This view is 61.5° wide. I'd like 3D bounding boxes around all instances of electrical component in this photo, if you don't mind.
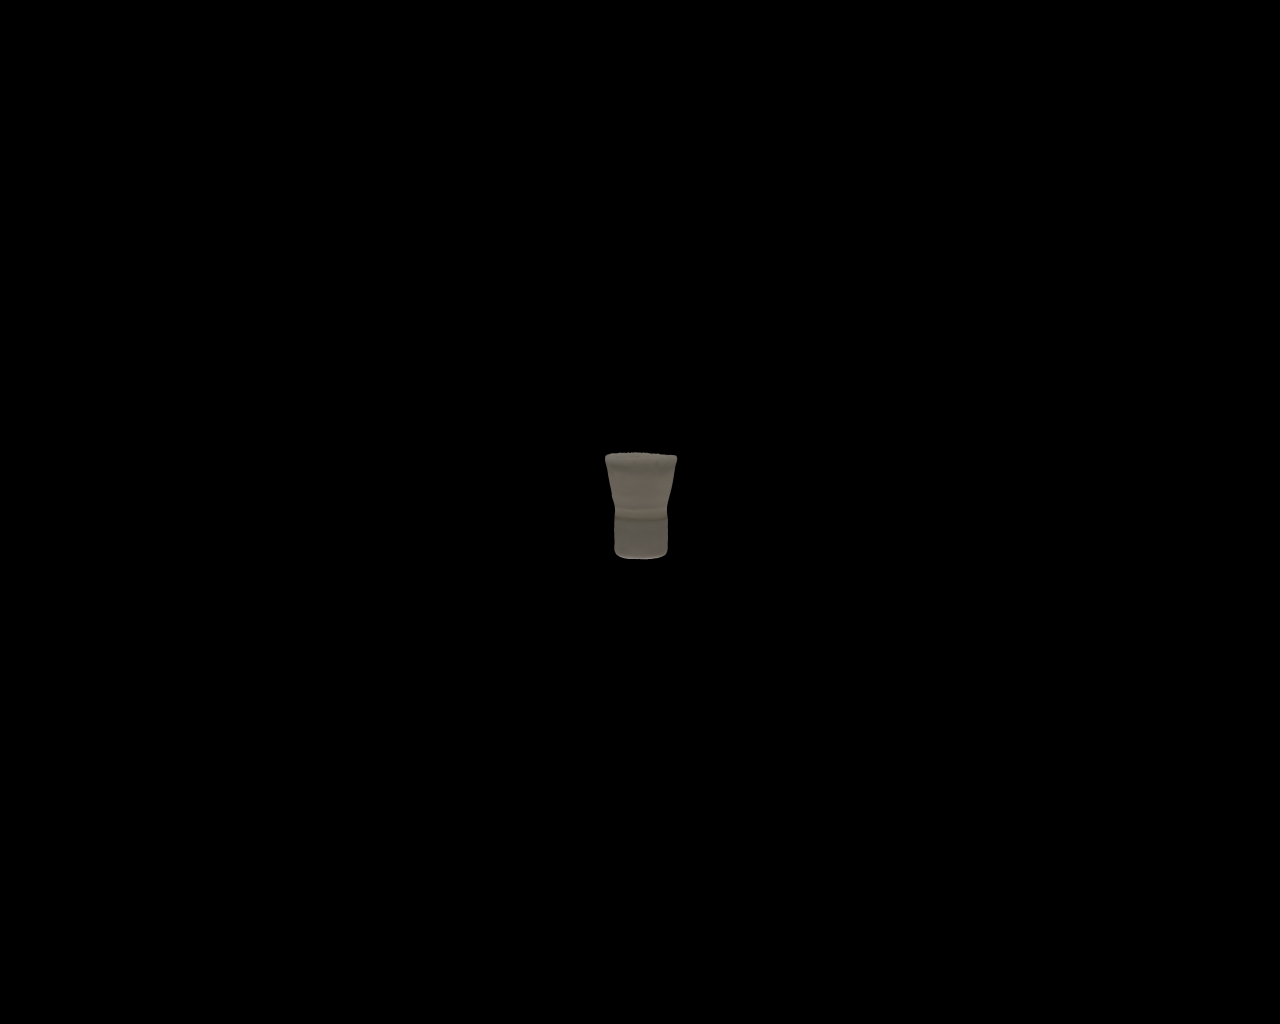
[{"bbox_3d":[0.001,-0.003,0.650,0.044,0.065,0.044,0,9,0],"label":"electrical component"}]
